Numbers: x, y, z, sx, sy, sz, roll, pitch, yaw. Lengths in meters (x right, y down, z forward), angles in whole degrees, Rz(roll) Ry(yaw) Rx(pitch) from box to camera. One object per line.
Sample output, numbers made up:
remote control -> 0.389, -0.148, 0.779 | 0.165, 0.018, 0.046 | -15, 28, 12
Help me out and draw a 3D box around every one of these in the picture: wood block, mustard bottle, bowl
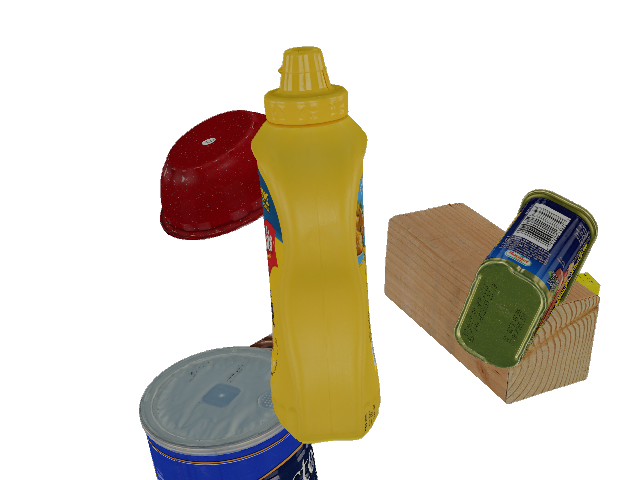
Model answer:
wood block -> 0.151, 0.050, 0.989 | 0.090, 0.090, 0.206 | -12, 30, -25
mustard bottle -> -0.002, -0.001, 0.542 | 0.058, 0.192, 0.096 | -4, 19, -1
bowl -> -0.090, -0.072, 0.989 | 0.162, 0.055, 0.162 | -21, 32, 14

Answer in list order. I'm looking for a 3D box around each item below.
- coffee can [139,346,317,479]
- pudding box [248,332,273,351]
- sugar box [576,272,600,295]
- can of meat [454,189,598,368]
coffee can -> -0.052, 0.154, 0.687 | 0.103, 0.140, 0.103 | -6, 28, 3
pudding box -> -0.020, 0.113, 0.893 | 0.090, 0.039, 0.113 | 12, 21, 27
sugar box -> 0.254, 0.083, 1.339 | 0.176, 0.093, 0.048 | 3, 19, -13
can of meat -> 0.141, 0.029, 0.742 | 0.057, 0.102, 0.083 | 30, 49, 16
